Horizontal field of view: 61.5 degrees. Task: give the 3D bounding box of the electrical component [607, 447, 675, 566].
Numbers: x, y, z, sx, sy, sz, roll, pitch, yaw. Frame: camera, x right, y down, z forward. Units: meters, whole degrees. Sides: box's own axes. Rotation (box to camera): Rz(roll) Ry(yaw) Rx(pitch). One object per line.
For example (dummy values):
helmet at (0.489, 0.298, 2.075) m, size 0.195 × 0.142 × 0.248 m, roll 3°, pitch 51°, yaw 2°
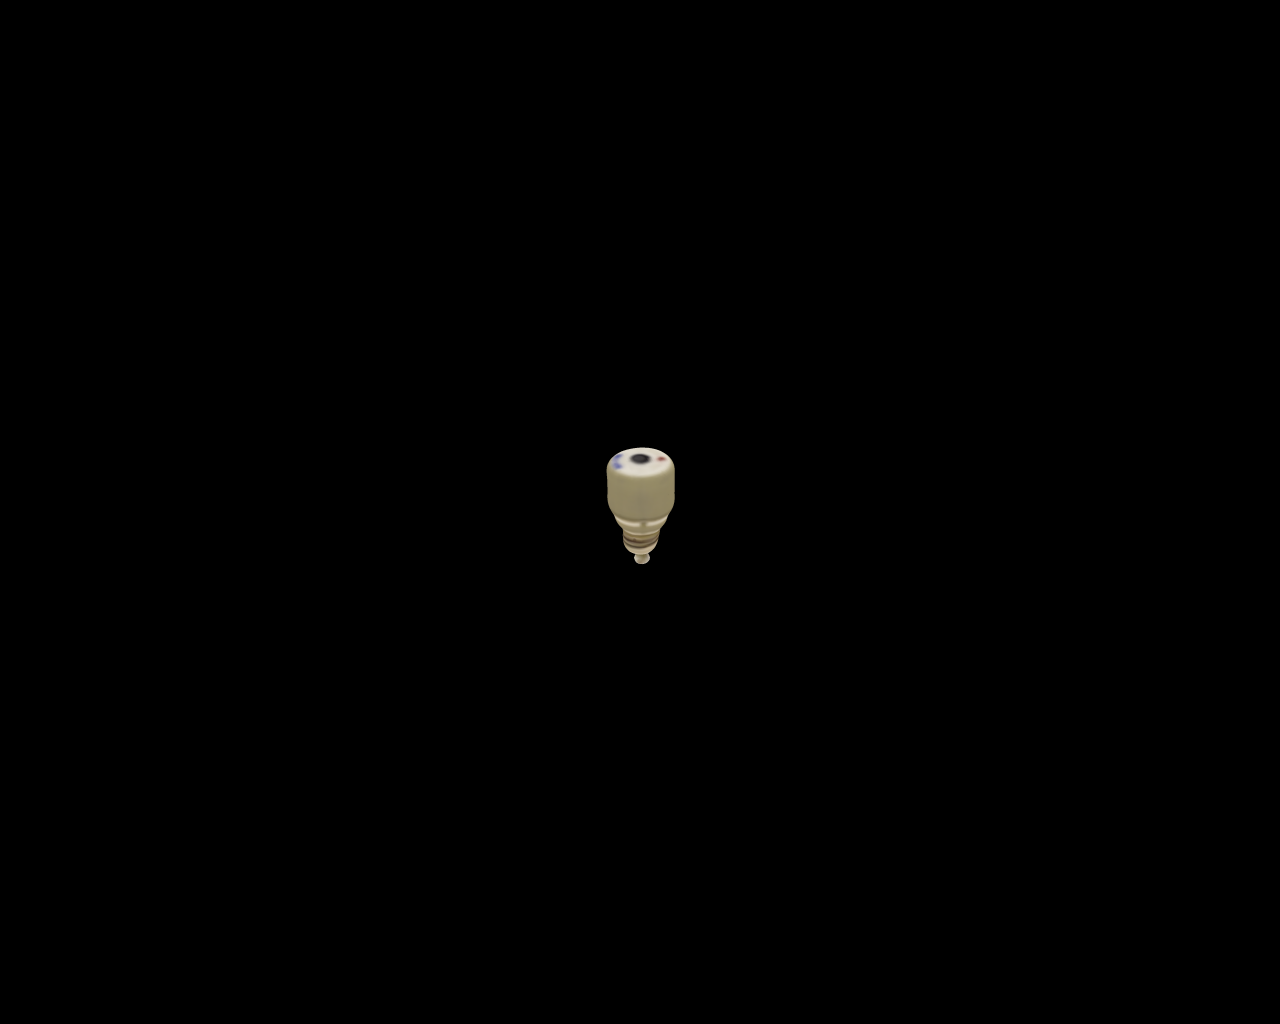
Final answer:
electrical component at (0.001, -0.003, 0.650) m, size 0.040 × 0.078 × 0.040 m, roll 0°, pitch 31°, yaw 0°
